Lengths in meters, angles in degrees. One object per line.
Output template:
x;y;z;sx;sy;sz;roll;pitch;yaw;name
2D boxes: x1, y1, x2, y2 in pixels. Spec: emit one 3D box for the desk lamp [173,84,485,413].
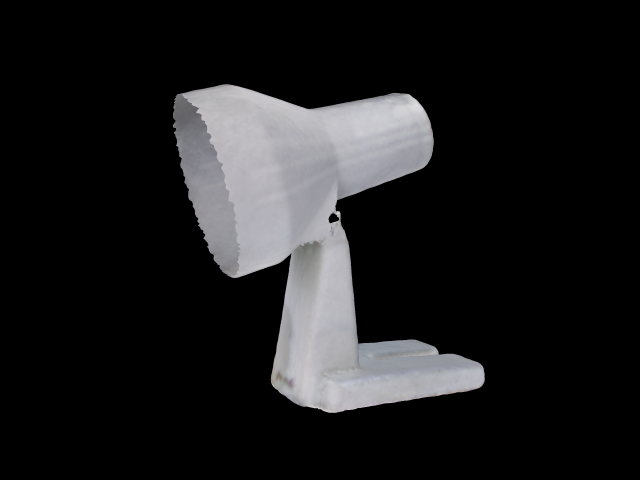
0.004;0.001;0.400;0.204;0.213;0.117;-1;4;-23;desk lamp
